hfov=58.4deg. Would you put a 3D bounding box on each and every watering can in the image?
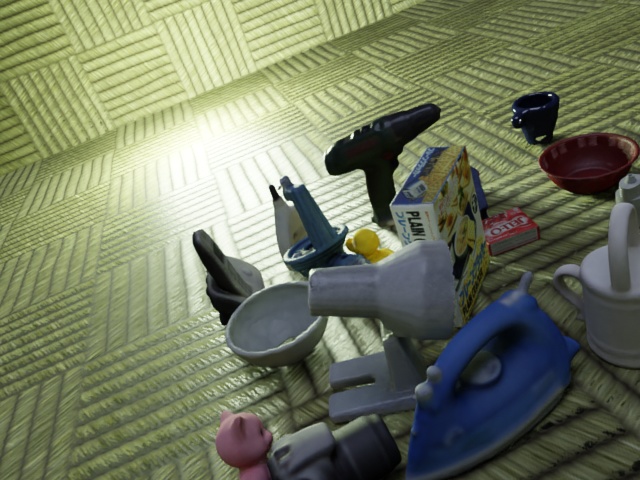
[{"bbox_3d":[0.362,0.044,0.658,0.172,0.194,0.101,-10,32,19],"label":"watering can"}]

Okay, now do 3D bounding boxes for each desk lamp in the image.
[{"bbox_3d":[0.079,0.110,0.710,0.203,0.214,0.118,-16,31,10],"label":"desk lamp"}]

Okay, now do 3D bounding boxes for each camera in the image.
[{"bbox_3d":[0.022,0.254,0.626,0.137,0.101,0.142,-27,30,-9],"label":"camera"}]

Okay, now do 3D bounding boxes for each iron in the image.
[{"bbox_3d":[0.177,0.152,0.652,0.259,0.142,0.118,-35,33,-23],"label":"iron"}]

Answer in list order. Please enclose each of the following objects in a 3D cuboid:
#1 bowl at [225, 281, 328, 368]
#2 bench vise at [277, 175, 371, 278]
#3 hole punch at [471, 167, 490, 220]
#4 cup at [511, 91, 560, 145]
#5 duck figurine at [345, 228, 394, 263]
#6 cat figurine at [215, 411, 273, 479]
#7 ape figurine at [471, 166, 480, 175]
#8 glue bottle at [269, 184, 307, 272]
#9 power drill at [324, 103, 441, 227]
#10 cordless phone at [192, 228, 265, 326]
[{"bbox_3d":[-0.056,0.141,0.884,0.167,0.075,0.167,-16,30,10],"label":"bowl"},{"bbox_3d":[0.015,-0.004,0.927,0.206,0.220,0.122,7,41,40],"label":"bench vise"},{"bbox_3d":[0.243,-0.068,1.018,0.108,0.091,0.101,-15,31,11],"label":"hole punch"},{"bbox_3d":[0.435,-0.236,1.165,0.118,0.095,0.091,-36,33,-23],"label":"cup"},{"bbox_3d":[0.089,0.020,0.976,0.104,0.086,0.078,4,38,36],"label":"duck figurine"},{"bbox_3d":[-0.086,0.259,0.668,0.067,0.118,0.127,-19,30,4],"label":"cat figurine"},{"bbox_3d":[0.265,-0.126,1.096,0.077,0.092,0.076,-14,31,12],"label":"ape figurine"},{"bbox_3d":[-0.059,-0.029,1.061,0.037,0.173,0.078,3,38,35],"label":"glue bottle"},{"bbox_3d":[0.132,-0.135,1.078,0.229,0.209,0.075,-13,31,14],"label":"power drill"},{"bbox_3d":[-0.168,0.041,1.004,0.094,0.185,0.147,-22,30,-2],"label":"cordless phone"}]
